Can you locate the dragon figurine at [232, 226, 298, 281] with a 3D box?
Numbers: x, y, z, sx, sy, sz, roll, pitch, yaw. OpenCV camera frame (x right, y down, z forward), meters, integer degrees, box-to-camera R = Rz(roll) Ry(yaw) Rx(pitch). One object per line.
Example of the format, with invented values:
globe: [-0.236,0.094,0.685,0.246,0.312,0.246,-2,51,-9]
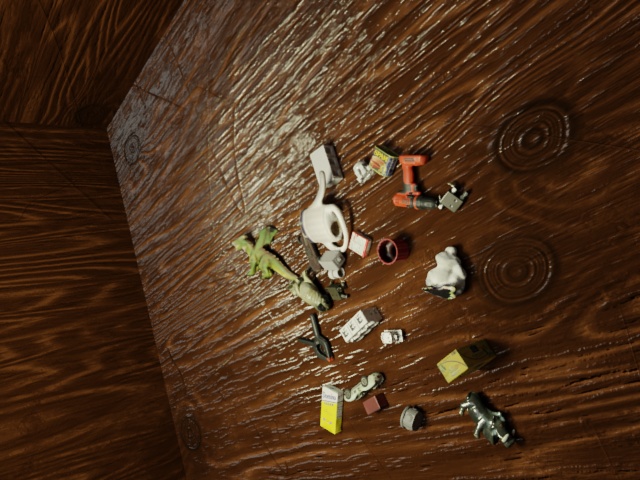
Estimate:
dragon figurine: [-0.249,0.056,2.399,0.410,0.243,0.122,4,-1,32]

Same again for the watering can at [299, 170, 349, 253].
watering can: [0.006,-0.105,2.077,0.223,0.345,0.105,-7,16,46]

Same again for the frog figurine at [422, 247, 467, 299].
frog figurine: [0.417,0.107,1.694,0.122,0.163,0.136,32,-30,-22]
